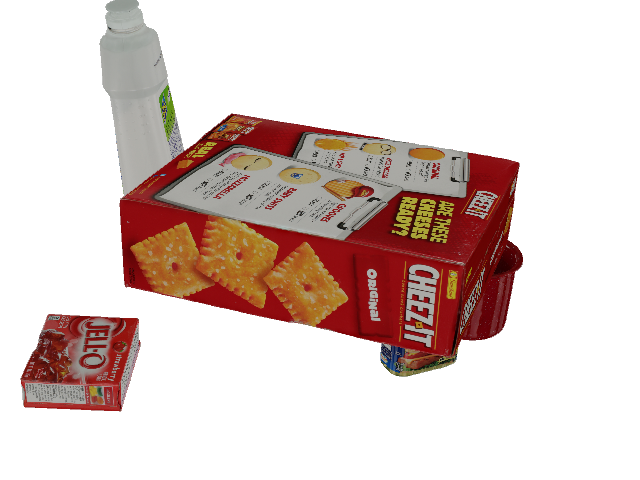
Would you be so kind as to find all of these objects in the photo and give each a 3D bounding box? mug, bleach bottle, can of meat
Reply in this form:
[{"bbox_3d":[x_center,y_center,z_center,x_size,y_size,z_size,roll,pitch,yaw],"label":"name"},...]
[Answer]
[{"bbox_3d":[0.146,0.040,1.079,0.093,0.081,0.117,-6,31,-17],"label":"mug"},{"bbox_3d":[-0.158,-0.101,0.969,0.068,0.251,0.102,-5,36,-1],"label":"bleach bottle"},{"bbox_3d":[0.124,0.113,1.307,0.101,0.084,0.057,-9,30,-25],"label":"can of meat"}]

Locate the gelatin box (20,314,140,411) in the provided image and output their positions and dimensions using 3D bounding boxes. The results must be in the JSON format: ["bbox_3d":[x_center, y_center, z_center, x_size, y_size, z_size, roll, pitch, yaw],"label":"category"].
[{"bbox_3d":[-0.180,0.091,0.813,0.073,0.030,0.089,3,30,0],"label":"gelatin box"}]

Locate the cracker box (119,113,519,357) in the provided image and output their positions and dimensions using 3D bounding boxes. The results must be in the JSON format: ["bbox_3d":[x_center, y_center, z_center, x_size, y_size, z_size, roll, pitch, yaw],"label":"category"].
[{"bbox_3d":[0.004,-0.010,0.686,0.214,0.072,0.164,12,28,17],"label":"cracker box"}]
